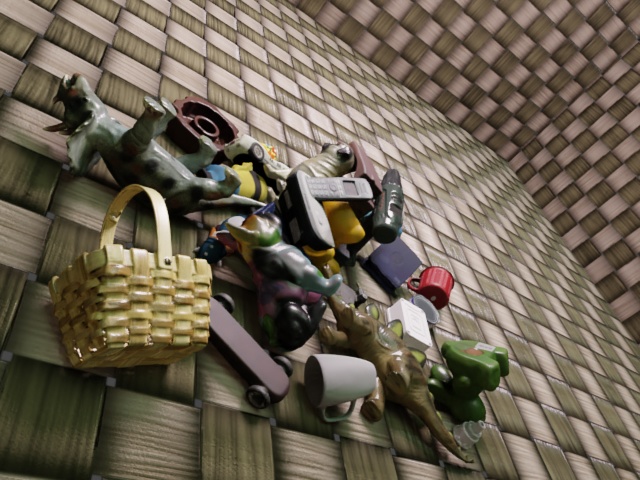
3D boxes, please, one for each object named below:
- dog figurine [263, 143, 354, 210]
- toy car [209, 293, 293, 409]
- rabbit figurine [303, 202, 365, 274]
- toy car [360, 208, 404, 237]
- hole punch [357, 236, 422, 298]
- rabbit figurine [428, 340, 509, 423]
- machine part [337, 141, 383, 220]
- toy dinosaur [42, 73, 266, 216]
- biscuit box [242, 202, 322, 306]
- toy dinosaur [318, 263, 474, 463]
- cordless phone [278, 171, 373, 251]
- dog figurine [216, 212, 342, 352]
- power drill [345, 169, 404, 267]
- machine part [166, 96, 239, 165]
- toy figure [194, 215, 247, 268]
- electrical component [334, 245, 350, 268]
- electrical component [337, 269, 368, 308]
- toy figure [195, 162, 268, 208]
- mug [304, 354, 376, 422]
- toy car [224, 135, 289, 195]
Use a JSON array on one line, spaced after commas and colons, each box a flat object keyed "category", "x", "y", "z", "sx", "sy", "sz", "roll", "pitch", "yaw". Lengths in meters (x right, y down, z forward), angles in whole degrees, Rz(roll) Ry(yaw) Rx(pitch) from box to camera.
[{"category": "dog figurine", "x": -0.012, "y": -0.112, "z": 1.158, "sx": 0.190, "sy": 0.172, "sz": 0.121, "roll": -18, "pitch": 53, "yaw": -19}, {"category": "toy car", "x": -0.125, "y": 0.166, "z": 0.817, "sx": 0.202, "sy": 0.053, "sz": 0.089, "roll": 46, "pitch": 38, "yaw": -3}, {"category": "rabbit figurine", "x": -0.002, "y": -0.003, "z": 1.088, "sx": 0.121, "sy": 0.173, "sz": 0.162, "roll": 69, "pitch": -2, "yaw": -57}, {"category": "toy car", "x": 0.178, "y": -0.076, "z": 1.489, "sx": 0.161, "sy": 0.103, "sz": 0.109, "roll": 31, "pitch": 31, "yaw": -18}, {"category": "hole punch", "x": 0.176, "y": 0.058, "z": 1.320, "sx": 0.142, "sy": 0.092, "sz": 0.116, "roll": 49, "pitch": 32, "yaw": 3}, {"category": "rabbit figurine", "x": 0.293, "y": 0.300, "z": 1.091, "sx": 0.159, "sy": 0.170, "sz": 0.121, "roll": 8, "pitch": 14, "yaw": 25}, {"category": "machine part", "x": 0.035, "y": -0.116, "z": 1.245, "sx": 0.087, "sy": 0.201, "sz": 0.202, "roll": 43, "pitch": 22, "yaw": -36}, {"category": "toy dinosaur", "x": -0.276, "y": -0.117, "z": 0.925, "sx": 0.404, "sy": 0.192, "sz": 0.131, "roll": 45, "pitch": 12, "yaw": -31}, {"category": "biscuit box", "x": -0.066, "y": 0.032, "z": 1.009, "sx": 0.202, "sy": 0.059, "sz": 0.063, "roll": 58, "pitch": 26, "yaw": -10}, {"category": "toy dinosaur", "x": 0.138, "y": 0.242, "z": 1.002, "sx": 0.471, "sy": 0.105, "sz": 0.198, "roll": 58, "pitch": 26, "yaw": 6}, {"category": "cordless phone", "x": 0.026, "y": -0.054, "z": 1.001, "sx": 0.184, "sy": 0.088, "sz": 0.146, "roll": -5, "pitch": 65, "yaw": -28}, {"category": "dog figurine", "x": -0.089, "y": 0.060, "z": 0.905, "sx": 0.219, "sy": 0.108, "sz": 0.191, "roll": 35, "pitch": 67, "yaw": -9}, {"category": "power drill", "x": 0.119, "y": -0.045, "z": 1.261, "sx": 0.086, "sy": 0.207, "sz": 0.232, "roll": 39, "pitch": 30, "yaw": -22}, {"category": "machine part", "x": -0.261, "y": -0.242, "z": 1.200, "sx": 0.179, "sy": 0.056, "sz": 0.179, "roll": 31, "pitch": 31, "yaw": -22}, {"category": "toy figure", "x": -0.174, "y": -0.003, "z": 0.986, "sx": 0.064, "sy": 0.057, "sz": 0.154, "roll": 6, "pitch": 24, "yaw": 17}, {"category": "electrical component", "x": 0.026, "y": 0.041, "z": 1.159, "sx": 0.047, "sy": 0.075, "sz": 0.119, "roll": 34, "pitch": 25, "yaw": -16}, {"category": "electrical component", "x": 0.049, "y": 0.108, "z": 1.127, "sx": 0.102, "sy": 0.045, "sz": 0.078, "roll": 39, "pitch": 27, "yaw": -8}, {"category": "toy figure", "x": -0.183, "y": -0.106, "z": 1.090, "sx": 0.180, "sy": 0.082, "sz": 0.089, "roll": -2, "pitch": 63, "yaw": -59}, {"category": "mug", "x": 0.038, "y": 0.238, "z": 0.876, "sx": 0.107, "sy": 0.081, "sz": 0.109, "roll": -1, "pitch": 82, "yaw": -23}, {"category": "toy car", "x": -0.128, "y": -0.159, "z": 1.194, "sx": 0.201, "sy": 0.073, "sz": 0.056, "roll": 36, "pitch": 41, "yaw": -46}]
